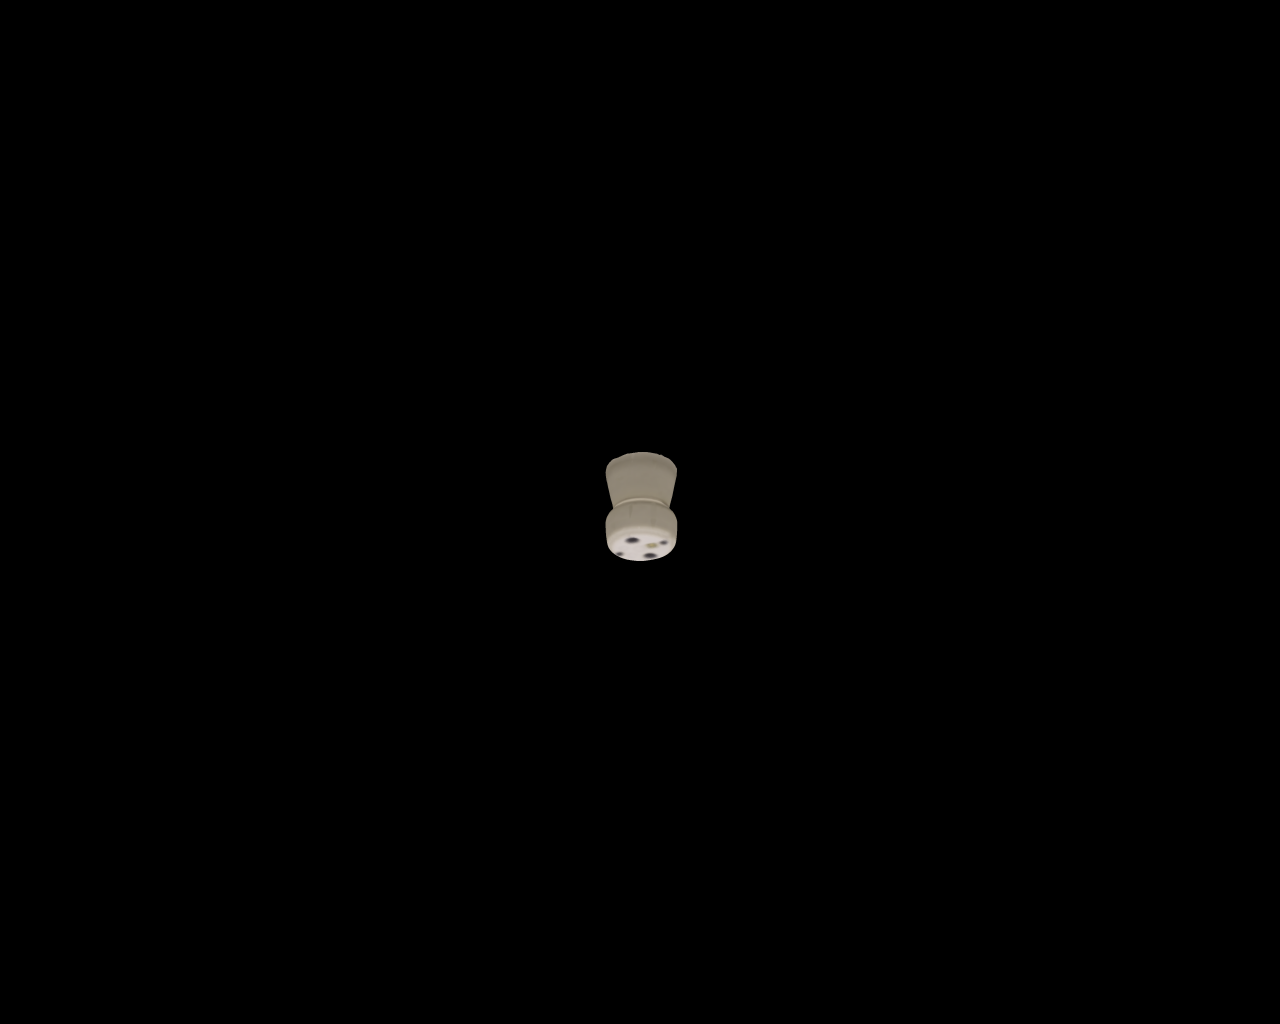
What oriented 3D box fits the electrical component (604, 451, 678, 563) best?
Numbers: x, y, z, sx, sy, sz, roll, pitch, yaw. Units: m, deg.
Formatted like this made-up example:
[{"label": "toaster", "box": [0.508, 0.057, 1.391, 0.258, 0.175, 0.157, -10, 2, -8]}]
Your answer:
[{"label": "electrical component", "box": [0.001, -0.003, 0.650, 0.045, 0.055, 0.044, 0, -29, 0]}]
